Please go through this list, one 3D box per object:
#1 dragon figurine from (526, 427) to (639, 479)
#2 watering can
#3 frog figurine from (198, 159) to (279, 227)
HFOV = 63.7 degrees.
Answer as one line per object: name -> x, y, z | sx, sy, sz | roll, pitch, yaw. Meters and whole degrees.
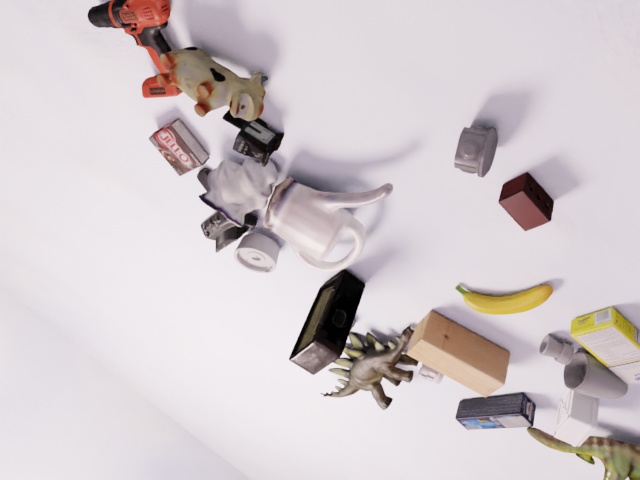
dragon figurine -> 0.720, 0.480, 1.182 | 0.410, 0.124, 0.238 | 28, 120, 0
watering can -> 0.003, -0.053, 1.055 | 0.224, 0.106, 0.340 | 31, 141, 1
frog figurine -> -0.163, -0.124, 1.116 | 0.137, 0.124, 0.158 | 44, 103, -3
